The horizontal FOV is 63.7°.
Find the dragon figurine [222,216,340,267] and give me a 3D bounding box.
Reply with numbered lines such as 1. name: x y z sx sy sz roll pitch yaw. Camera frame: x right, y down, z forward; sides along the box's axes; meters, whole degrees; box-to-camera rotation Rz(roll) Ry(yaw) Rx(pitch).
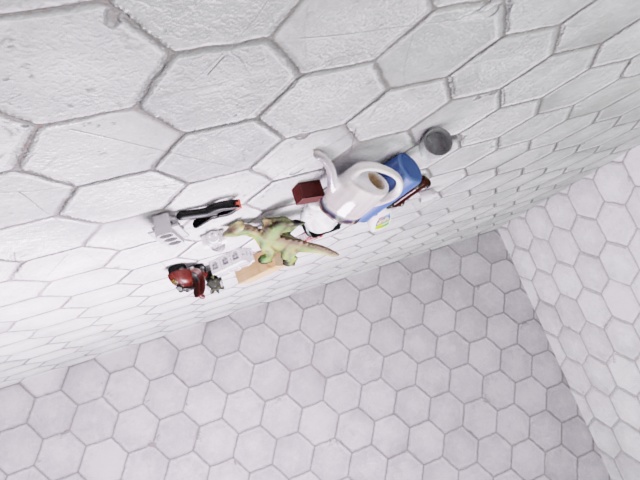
1. dragon figurine: -0.111 -0.007 1.681 0.410 0.124 0.239 3 159 -12

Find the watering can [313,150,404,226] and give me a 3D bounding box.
1. watering can: 0.075 -0.147 1.438 0.346 0.106 0.220 12 137 -36

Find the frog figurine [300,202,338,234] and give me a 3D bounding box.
1. frog figurine: 0.005 -0.084 1.669 0.137 0.123 0.159 2 176 -6
